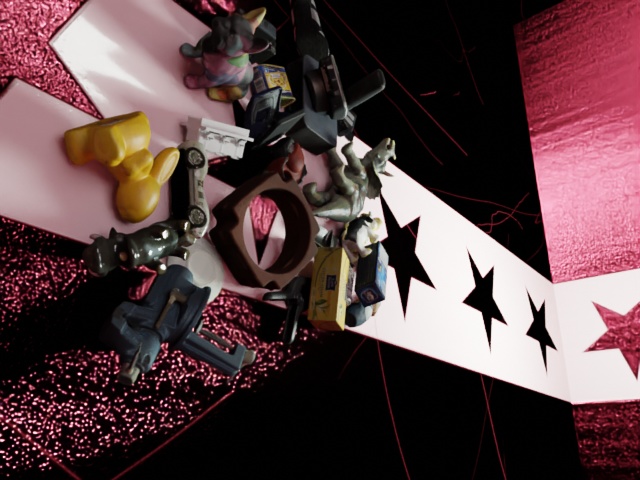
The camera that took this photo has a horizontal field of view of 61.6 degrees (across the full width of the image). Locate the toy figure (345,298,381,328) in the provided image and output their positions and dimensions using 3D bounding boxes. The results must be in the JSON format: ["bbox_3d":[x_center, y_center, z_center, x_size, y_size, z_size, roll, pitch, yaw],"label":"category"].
[{"bbox_3d":[0.111,0.170,1.338,0.058,0.064,0.154,32,32,22],"label":"toy figure"}]

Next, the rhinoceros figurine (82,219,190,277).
[{"bbox_3d":[-0.288,0.008,0.856,0.190,0.112,0.073,-31,130,-65],"label":"rhinoceros figurine"}]

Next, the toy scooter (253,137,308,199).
[{"bbox_3d":[-0.074,-0.136,1.208,0.135,0.075,0.184,49,46,-27],"label":"toy scooter"}]

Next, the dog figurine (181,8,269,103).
[{"bbox_3d":[-0.165,-0.367,1.068,0.191,0.219,0.108,11,71,-49],"label":"dog figurine"}]

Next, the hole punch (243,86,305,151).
[{"bbox_3d":[-0.114,-0.267,1.182,0.092,0.116,0.142,48,42,-2],"label":"hole punch"}]

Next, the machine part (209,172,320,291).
[{"bbox_3d":[-0.108,-0.017,1.074,0.201,0.087,0.200,-45,118,-34],"label":"machine part"}]

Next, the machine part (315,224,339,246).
[{"bbox_3d":[-0.003,-0.004,1.276,0.138,0.039,0.084,40,54,-37],"label":"machine part"}]

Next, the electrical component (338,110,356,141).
[{"bbox_3d":[0.069,-0.322,1.486,0.119,0.048,0.075,44,46,-30],"label":"electrical component"}]

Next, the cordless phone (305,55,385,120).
[{"bbox_3d":[0.065,-0.380,1.271,0.088,0.184,0.146,-6,80,-48],"label":"cordless phone"}]

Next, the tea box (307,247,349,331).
[{"bbox_3d":[0.021,0.109,1.199,0.098,0.068,0.169,59,33,-66],"label":"tea box"}]

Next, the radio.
[{"bbox_3d":[-0.023,-0.343,1.359,0.131,0.073,0.229,22,58,-45],"label":"radio"}]

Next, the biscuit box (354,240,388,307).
[{"bbox_3d":[0.130,0.082,1.345,0.059,0.063,0.203,58,23,-21],"label":"biscuit box"}]

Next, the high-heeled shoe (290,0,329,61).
[{"bbox_3d":[-0.032,-0.566,1.464,0.145,0.086,0.248,-99,177,-67],"label":"high-heeled shoe"}]

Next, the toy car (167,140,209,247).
[{"bbox_3d":[-0.240,-0.085,0.976,0.056,0.074,0.201,15,63,-48],"label":"toy car"}]

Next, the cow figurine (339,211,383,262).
[{"bbox_3d":[0.103,-0.026,1.398,0.098,0.068,0.167,52,41,-16],"label":"cow figurine"}]

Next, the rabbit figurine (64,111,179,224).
[{"bbox_3d":[-0.316,-0.117,0.888,0.162,0.122,0.173,-46,127,-59],"label":"rabbit figurine"}]

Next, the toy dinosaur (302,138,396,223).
[{"bbox_3d":[0.068,-0.121,1.353,0.192,0.131,0.405,52,47,-24],"label":"toy dinosaur"}]

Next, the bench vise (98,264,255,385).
[{"bbox_3d":[-0.214,0.155,0.862,0.240,0.129,0.224,34,31,-17],"label":"bench vise"}]

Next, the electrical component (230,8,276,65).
[{"bbox_3d":[-0.162,-0.435,1.167,0.115,0.134,0.058,19,62,-45],"label":"electrical component"}]
